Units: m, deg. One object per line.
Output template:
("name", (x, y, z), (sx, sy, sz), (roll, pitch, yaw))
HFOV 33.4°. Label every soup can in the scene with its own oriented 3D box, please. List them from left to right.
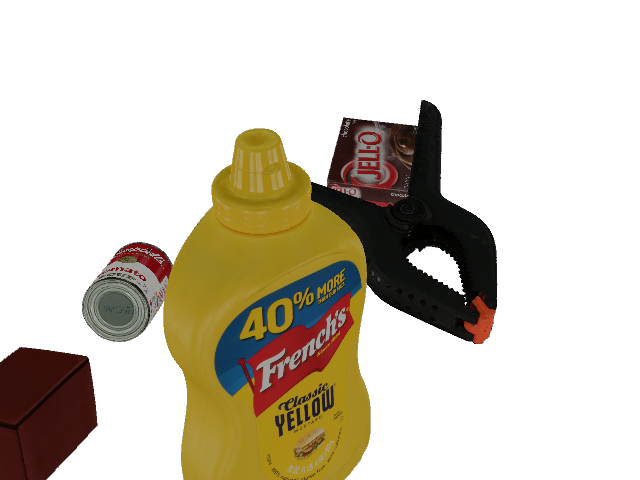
("soup can", (-0.189, 0.050, 1.054), (0.068, 0.068, 0.102), (0, 19, 6))

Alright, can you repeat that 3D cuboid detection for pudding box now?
("pudding box", (0.057, -0.072, 1.044), (0.090, 0.039, 0.113), (8, 38, 5))

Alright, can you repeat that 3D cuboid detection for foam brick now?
("foam brick", (-0.181, 0.108, 0.653), (0.053, 0.051, 0.078), (7, 27, 21))

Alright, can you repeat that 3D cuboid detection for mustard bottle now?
("mustard bottle", (-0.022, 0.038, 0.476), (0.096, 0.192, 0.058), (-24, 40, -28))

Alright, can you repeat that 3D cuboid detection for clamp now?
("clamp", (0.047, -0.010, 0.740), (0.164, 0.210, 0.036), (-17, -39, -14))
